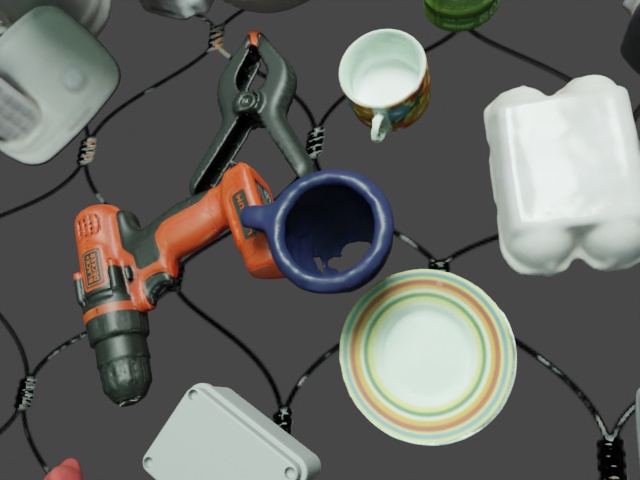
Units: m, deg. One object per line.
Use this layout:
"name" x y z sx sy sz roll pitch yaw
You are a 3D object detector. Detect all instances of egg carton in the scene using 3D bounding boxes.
"egg carton" 0.181 -0.048 0.424 0.107 0.069 0.150 -7 73 13

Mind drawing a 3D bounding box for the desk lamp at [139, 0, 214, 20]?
"desk lamp" -0.180 -0.296 0.516 0.117 0.214 0.203 21 81 20

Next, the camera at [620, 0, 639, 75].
"camera" 0.279 -0.223 0.432 0.143 0.101 0.136 -31 69 5

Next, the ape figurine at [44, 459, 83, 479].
"ape figurine" -0.231 0.217 0.447 0.077 0.092 0.076 -19 70 9

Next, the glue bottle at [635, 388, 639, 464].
"glue bottle" 0.214 0.115 0.313 0.037 0.173 0.078 1 75 16

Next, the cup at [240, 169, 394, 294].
"cup" 0.004 0.002 0.444 0.117 0.095 0.092 9 77 18

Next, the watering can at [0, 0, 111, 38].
"watering can" -0.300 -0.284 0.556 0.100 0.194 0.173 11 77 18

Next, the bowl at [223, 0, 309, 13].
"bowl" -0.041 -0.281 0.549 0.167 0.075 0.167 -4 73 14

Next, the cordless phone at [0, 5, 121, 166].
"cordless phone" -0.290 -0.165 0.524 0.094 0.185 0.147 40 87 22
